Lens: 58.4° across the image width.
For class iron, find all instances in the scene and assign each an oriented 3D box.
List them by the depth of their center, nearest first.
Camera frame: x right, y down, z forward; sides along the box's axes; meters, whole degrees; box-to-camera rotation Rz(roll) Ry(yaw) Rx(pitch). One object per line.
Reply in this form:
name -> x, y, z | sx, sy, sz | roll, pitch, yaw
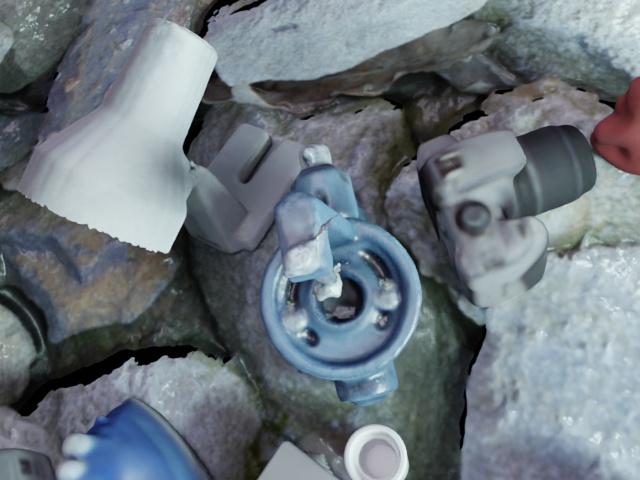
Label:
iron -> -0.139, 0.219, 0.405 | 0.118, 0.142, 0.258 | -28, 61, 1

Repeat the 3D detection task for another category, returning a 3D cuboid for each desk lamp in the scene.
desk lamp -> -0.122, -0.068, 0.500 | 0.117, 0.214, 0.203 | 25, 73, 24

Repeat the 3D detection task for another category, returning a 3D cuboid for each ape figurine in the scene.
ape figurine -> 0.272, -0.103, 0.483 | 0.077, 0.092, 0.076 | -10, 62, 10

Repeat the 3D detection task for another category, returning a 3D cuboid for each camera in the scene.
camera -> 0.160, -0.038, 0.476 | 0.136, 0.101, 0.143 | -20, 61, 5

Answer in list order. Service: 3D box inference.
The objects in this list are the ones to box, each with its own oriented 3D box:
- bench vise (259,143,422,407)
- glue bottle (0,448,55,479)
bench vise -> -0.007, 0.007, 0.429 | 0.121, 0.220, 0.207 | -30, 61, -1
glue bottle -> -0.268, 0.194, 0.434 | 0.037, 0.173, 0.078 | -29, 61, 0
